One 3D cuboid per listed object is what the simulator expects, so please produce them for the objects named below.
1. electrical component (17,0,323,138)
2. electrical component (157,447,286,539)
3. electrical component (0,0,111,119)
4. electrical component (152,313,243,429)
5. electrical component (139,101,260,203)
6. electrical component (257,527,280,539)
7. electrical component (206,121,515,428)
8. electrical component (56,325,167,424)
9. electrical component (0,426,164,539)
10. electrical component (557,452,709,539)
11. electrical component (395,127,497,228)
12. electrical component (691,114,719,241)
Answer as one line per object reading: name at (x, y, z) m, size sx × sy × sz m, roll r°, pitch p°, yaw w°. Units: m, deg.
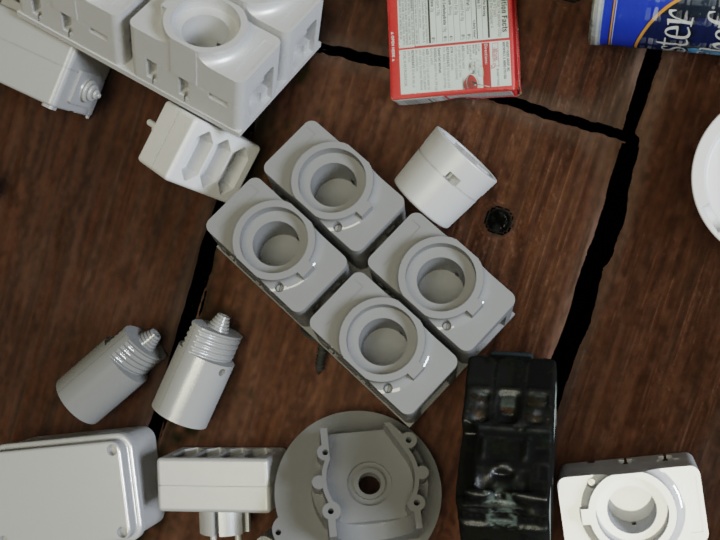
electrical component at (-0.131, -0.185, 0.739) m, size 0.186 × 0.060 × 0.105 m, roll 29°, pitch 58°, yaw 11°
electrical component at (-0.097, 0.169, 0.773) m, size 0.083 × 0.047 × 0.075 m, roll -2°, pitch 91°, yaw 13°
electrical component at (-0.228, -0.154, 0.788) m, size 0.096 × 0.062 × 0.061 m, roll 25°, pitch 96°, yaw 11°
electrical component at (-0.114, 0.069, 0.776) m, size 0.043 × 0.043 × 0.081 m, roll 26°, pitch 96°, yaw 11°
electrical component at (-0.125, -0.090, 0.769) m, size 0.077 × 0.066 × 0.047 m, roll 34°, pitch 99°, yaw 39°
electrical component at (-0.014, 0.250, 0.748) m, size 0.150 × 0.062 × 0.089 m, roll 24°, pitch 96°, yaw 11°
electrical component at (0.000, 0.000, 0.718) m, size 0.186 × 0.060 × 0.105 m, roll 42°, pitch 82°, yaw 13°
electrical component at (-0.179, 0.072, 0.791) m, size 0.081 × 0.043 × 0.043 m, roll -40°, pitch 83°, yaw 11°
electrical component at (-0.209, 0.160, 0.793) m, size 0.113 × 0.057 × 0.078 m, roll -7°, pitch 89°, yaw 13°
electrical component at (0.178, 0.153, 0.706) m, size 0.089 × 0.056 × 0.050 m, roll -8°, pitch 89°, yaw 13°
electrical component at (0.057, -0.062, 0.730) m, size 0.055 × 0.055 × 0.047 m, roll 45°, pitch 103°, yaw 8°
electrical component at (0.263, -0.057, 0.680) m, size 0.108 × 0.060 × 0.108 m, roll 0°, pitch 91°, yaw 13°
